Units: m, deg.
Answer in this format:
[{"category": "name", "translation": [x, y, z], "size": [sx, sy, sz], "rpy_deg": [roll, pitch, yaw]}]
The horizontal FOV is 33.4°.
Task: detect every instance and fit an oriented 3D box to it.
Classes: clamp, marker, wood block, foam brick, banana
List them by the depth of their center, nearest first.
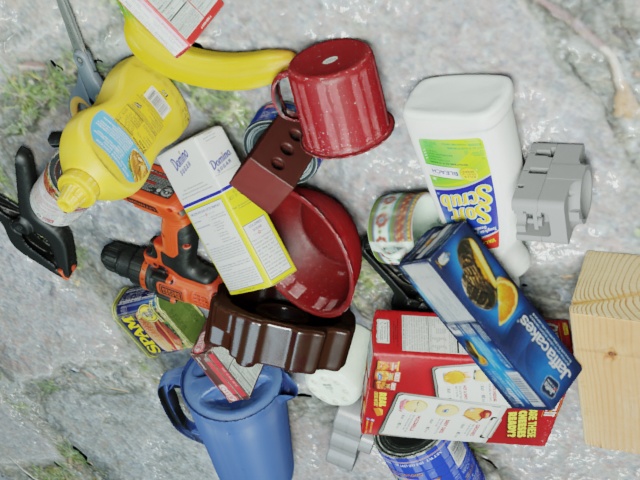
[{"category": "foam brick", "translation": [-0.043, -0.076, 1.037], "size": [0.053, 0.078, 0.051], "rpy_deg": [36, 140, -9]}, {"category": "banana", "translation": [-0.117, -0.181, 1.054], "size": [0.198, 0.037, 0.070], "rpy_deg": [20, 140, 10]}, {"category": "wood block", "translation": [0.314, 0.119, 1.084], "size": [0.091, 0.090, 0.206], "rpy_deg": [6, 135, 25]}, {"category": "clamp", "translation": [0.119, 0.064, 1.171], "size": [0.120, 0.039, 0.171], "rpy_deg": [14, 145, 40]}, {"category": "marker", "translation": [-0.262, -0.116, 1.217], "size": [0.121, 0.020, 0.020], "rpy_deg": [1, 133, 29]}, {"category": "clamp", "translation": [-0.369, -0.032, 1.350], "size": [0.165, 0.036, 0.210], "rpy_deg": [-14, 127, 38]}]

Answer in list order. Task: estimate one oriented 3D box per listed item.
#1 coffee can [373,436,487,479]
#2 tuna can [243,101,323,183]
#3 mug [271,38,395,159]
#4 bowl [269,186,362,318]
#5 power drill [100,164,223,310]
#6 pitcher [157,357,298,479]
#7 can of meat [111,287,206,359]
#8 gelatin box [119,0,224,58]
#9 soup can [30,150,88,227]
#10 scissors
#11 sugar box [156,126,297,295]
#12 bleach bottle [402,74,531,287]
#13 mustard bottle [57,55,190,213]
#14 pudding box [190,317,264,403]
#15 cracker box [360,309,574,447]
[{"category": "coffee can", "translation": [0.139, 0.276, 1.334], "size": [0.103, 0.102, 0.140], "rpy_deg": [-5, 130, 33]}, {"category": "tuna can", "translation": [-0.035, -0.099, 1.096], "size": [0.086, 0.033, 0.086], "rpy_deg": [16, 138, 14]}, {"category": "mug", "translation": [0.007, -0.135, 0.996], "size": [0.117, 0.093, 0.081], "rpy_deg": [7, 131, 30]}, {"category": "bowl", "translation": [-0.008, 0.001, 1.147], "size": [0.162, 0.055, 0.162], "rpy_deg": [31, 140, 30]}, {"category": "power drill", "translation": [-0.195, -0.006, 1.266], "size": [0.185, 0.057, 0.188], "rpy_deg": [17, 140, 20]}, {"category": "pitcher", "translation": [-0.111, 0.249, 1.431], "size": [0.149, 0.144, 0.243], "rpy_deg": [43, 154, 36]}, {"category": "can of meat", "translation": [-0.205, 0.101, 1.383], "size": [0.084, 0.057, 0.102], "rpy_deg": [-14, 124, 36]}, {"category": "gelatin box", "translation": [-0.142, -0.226, 0.994], "size": [0.089, 0.073, 0.030], "rpy_deg": [44, 138, -18]}, {"category": "soup can", "translation": [-0.294, -0.061, 1.243], "size": [0.068, 0.068, 0.102], "rpy_deg": [38, 150, -12]}, {"category": "scissors", "translation": [-0.261, -0.185, 1.142], "size": [0.096, 0.016, 0.201], "rpy_deg": [-6, 120, 42]}, {"category": "sugar box", "translation": [-0.101, -0.030, 1.144], "size": [0.094, 0.048, 0.176], "rpy_deg": [-15, 102, 55]}, {"category": "bleach bottle", "translation": [0.160, -0.040, 1.027], "size": [0.103, 0.068, 0.250], "rpy_deg": [5, 137, 33]}, {"category": "mustard bottle", "translation": [-0.208, -0.096, 1.074], "size": [0.058, 0.191, 0.096], "rpy_deg": [-13, 125, 38]}, {"category": "pudding box", "translation": [-0.104, 0.128, 1.309], "size": [0.039, 0.113, 0.090], "rpy_deg": [-12, 126, 32]}, {"category": "cracker box", "translation": [0.156, 0.153, 1.179], "size": [0.213, 0.072, 0.164], "rpy_deg": [3, 139, -1]}]
